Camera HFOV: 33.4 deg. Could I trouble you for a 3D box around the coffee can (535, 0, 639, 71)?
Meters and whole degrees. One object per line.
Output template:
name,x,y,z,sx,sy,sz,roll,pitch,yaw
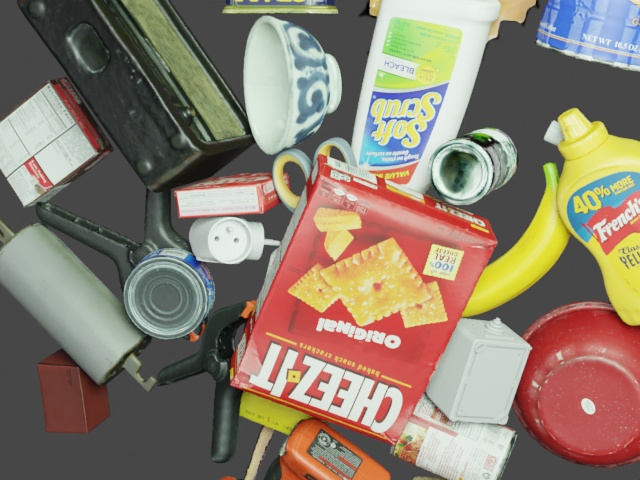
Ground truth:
coffee can,0.237,-0.212,0.839,0.103,0.102,0.140,17,109,14

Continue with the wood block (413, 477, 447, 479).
wood block,0.131,0.343,1.023,0.090,0.090,0.206,0,103,19

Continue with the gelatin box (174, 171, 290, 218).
gelatin box,-0.081,-0.044,1.009,0.089,0.073,0.030,-4,101,20

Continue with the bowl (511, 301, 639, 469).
bowl,0.244,0.139,0.951,0.162,0.055,0.162,5,105,19

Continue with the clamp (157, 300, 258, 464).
clamp,-0.101,0.119,1.040,0.120,0.039,0.172,35,113,27

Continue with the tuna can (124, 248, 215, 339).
tuna can,-0.147,0.053,1.041,0.086,0.033,0.086,1,103,6

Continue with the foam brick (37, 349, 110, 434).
foam brick,-0.261,0.160,1.136,0.053,0.051,0.078,1,104,18

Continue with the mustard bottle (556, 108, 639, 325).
mustard bottle,0.253,-0.025,0.889,0.096,0.058,0.191,-26,103,33

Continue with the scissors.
scissors,-0.006,0.001,0.982,0.096,0.016,0.202,18,113,30

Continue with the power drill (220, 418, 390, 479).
power drill,-0.009,0.270,1.047,0.184,0.057,0.188,36,130,0

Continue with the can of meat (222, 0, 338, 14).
can of meat,-0.035,-0.245,0.953,0.102,0.057,0.084,4,102,18

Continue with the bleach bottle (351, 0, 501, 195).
bleach bottle,0.081,-0.096,0.946,0.103,0.068,0.251,17,111,16

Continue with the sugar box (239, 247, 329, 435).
sugar box,-0.020,0.101,1.039,0.093,0.048,0.176,18,110,15

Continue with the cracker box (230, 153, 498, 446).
cracker box,0.034,0.055,0.933,0.164,0.072,0.214,21,108,-7

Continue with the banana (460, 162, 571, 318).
banana,0.163,0.020,0.963,0.198,0.037,0.070,-46,68,22

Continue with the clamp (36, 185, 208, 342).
clamp,-0.184,0.012,1.077,0.165,0.036,0.210,-22,98,19

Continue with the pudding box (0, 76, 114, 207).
pudding box,-0.278,-0.098,1.084,0.114,0.039,0.090,-32,91,22

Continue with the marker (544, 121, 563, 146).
marker,0.251,-0.069,0.915,0.121,0.020,0.020,27,111,11

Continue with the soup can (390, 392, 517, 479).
soup can,0.125,0.190,0.999,0.102,0.068,0.068,22,109,12
